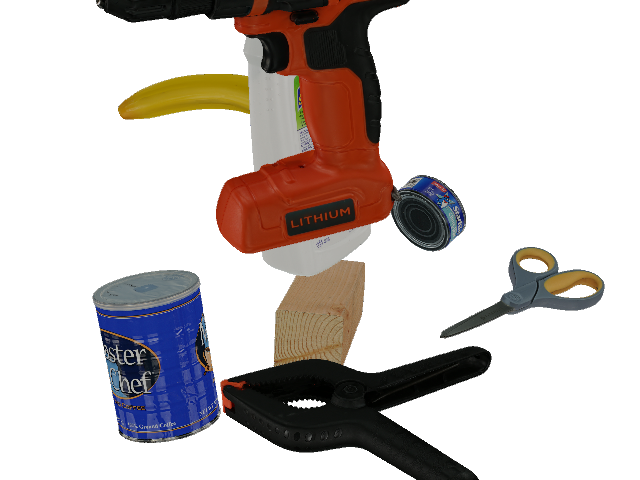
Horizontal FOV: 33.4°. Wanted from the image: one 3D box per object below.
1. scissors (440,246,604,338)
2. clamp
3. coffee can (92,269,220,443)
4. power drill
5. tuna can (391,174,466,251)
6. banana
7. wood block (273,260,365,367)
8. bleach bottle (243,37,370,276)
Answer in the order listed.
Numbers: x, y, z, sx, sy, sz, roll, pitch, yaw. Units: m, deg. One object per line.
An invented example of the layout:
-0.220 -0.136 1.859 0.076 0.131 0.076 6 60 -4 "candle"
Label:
0.164 0.043 0.945 0.201 0.016 0.096 -7 36 -29 "scissors"
0.030 0.122 0.810 0.210 0.036 0.164 7 30 16 "clamp"
-0.158 0.110 1.036 0.103 0.140 0.103 -7 15 2 "coffee can"
-0.024 -0.086 0.578 0.184 0.188 0.057 -13 38 -17 "power drill"
0.123 -0.031 1.227 0.033 0.086 0.086 -40 24 -32 "tuna can"
-0.114 -0.147 1.118 0.198 0.037 0.069 8 46 19 "banana"
0.002 0.101 1.479 0.091 0.090 0.206 6 20 8 "wood block"
-0.013 -0.101 0.860 0.068 0.251 0.102 17 36 33 "bleach bottle"
